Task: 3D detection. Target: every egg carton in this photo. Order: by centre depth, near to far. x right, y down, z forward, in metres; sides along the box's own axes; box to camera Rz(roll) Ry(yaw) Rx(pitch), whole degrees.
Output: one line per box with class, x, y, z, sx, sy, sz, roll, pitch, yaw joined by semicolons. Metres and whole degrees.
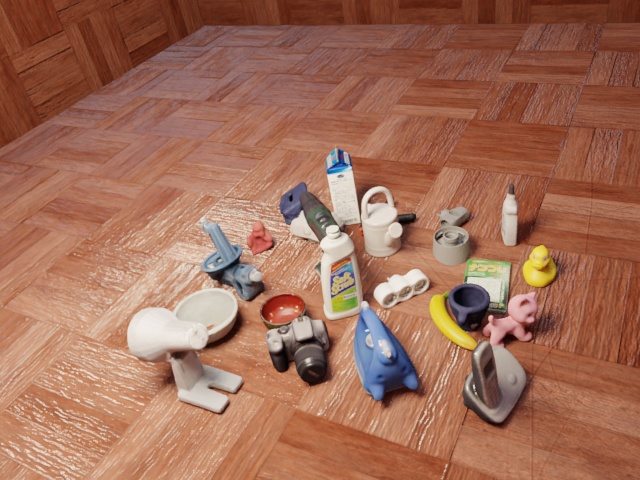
egg carton;-0.010;-0.038;1.668;0.149;0.069;0.107;14;44;30

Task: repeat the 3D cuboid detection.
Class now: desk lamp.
desk lamp;-0.295;0.250;1.251;0.202;0.214;0.118;9;42;26

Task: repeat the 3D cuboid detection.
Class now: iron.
iron;0.121;0.215;1.244;0.118;0.142;0.257;-16;37;-6

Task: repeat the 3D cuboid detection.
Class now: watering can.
watering can;0.166;-0.054;1.538;0.172;0.194;0.101;25;50;39

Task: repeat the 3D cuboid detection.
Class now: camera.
camera;-0.044;0.247;1.281;0.143;0.101;0.136;-14;37;-3

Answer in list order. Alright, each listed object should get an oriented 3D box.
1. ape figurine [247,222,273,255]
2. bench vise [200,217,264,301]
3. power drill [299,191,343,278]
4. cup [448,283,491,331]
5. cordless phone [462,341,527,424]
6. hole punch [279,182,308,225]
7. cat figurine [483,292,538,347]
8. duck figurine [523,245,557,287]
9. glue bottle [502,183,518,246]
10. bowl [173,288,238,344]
ape figurine;-0.175;-0.012;1.661;0.077;0.092;0.076;7;41;23
bench vise;-0.231;0.039;1.502;0.206;0.220;0.122;7;41;23
power drill;0.014;0.005;1.490;0.076;0.209;0.229;-23;38;-14
cup;0.332;0.168;1.286;0.091;0.095;0.118;8;41;24
cordless phone;0.337;0.248;1.107;0.093;0.185;0.148;18;46;34
hole punch;-0.077;-0.116;1.770;0.101;0.091;0.108;-13;37;-1
cat figurine;0.421;0.166;1.246;0.128;0.118;0.067;-17;37;-7
duck figurine;0.535;0.052;1.391;0.077;0.086;0.105;11;42;27
glue bottle;0.495;-0.072;1.489;0.037;0.173;0.078;-3;38;11
bowl;-0.278;0.202;1.425;0.167;0.075;0.167;-7;37;6
